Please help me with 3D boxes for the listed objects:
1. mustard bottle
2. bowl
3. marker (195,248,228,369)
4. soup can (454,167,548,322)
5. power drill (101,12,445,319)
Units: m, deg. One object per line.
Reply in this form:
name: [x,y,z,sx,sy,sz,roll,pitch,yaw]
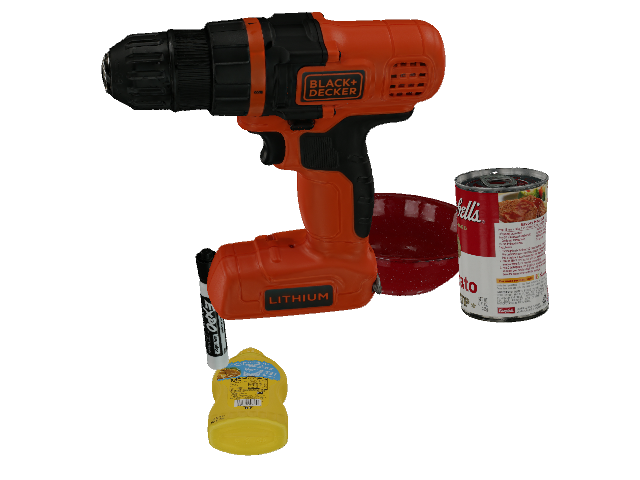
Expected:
mustard bottle: [-0.090,0.192,1.346,0.096,0.058,0.191,-2,26,-2]
bowl: [0.073,0.008,1.014,0.162,0.055,0.162,2,23,-1]
marker: [-0.092,0.058,0.906,0.020,0.121,0.020,-2,34,1]
soup can: [0.136,0.002,0.794,0.068,0.102,0.068,-4,16,1]
power drill: [-0.028,-0.040,0.612,0.184,0.188,0.057,-3,40,-10]
